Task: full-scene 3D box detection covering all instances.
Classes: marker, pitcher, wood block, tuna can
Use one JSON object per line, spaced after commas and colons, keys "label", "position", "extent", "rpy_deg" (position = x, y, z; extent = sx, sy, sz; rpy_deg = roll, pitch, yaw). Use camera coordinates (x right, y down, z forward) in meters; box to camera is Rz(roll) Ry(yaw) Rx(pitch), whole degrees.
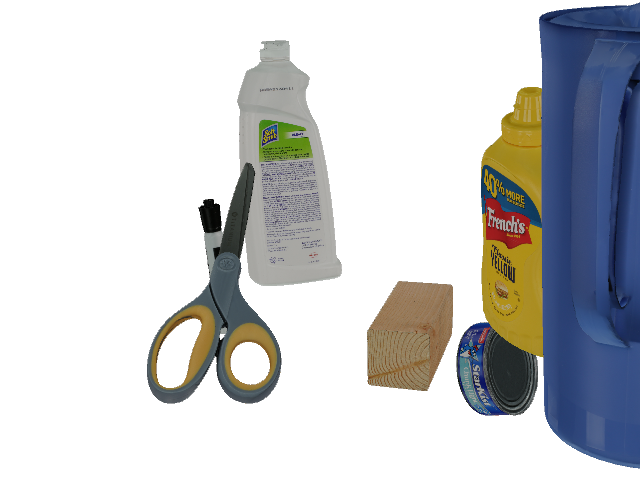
{"label": "marker", "position": [-0.091, 0.023, 0.947], "extent": [0.020, 0.121, 0.020], "rpy_deg": [-7, 12, 1]}
{"label": "pitcher", "position": [0.175, -0.002, 0.569], "extent": [0.149, 0.243, 0.145], "rpy_deg": [-5, 17, -11]}
{"label": "wood block", "position": [0.137, 0.138, 1.596], "extent": [0.091, 0.090, 0.205], "rpy_deg": [4, 19, 15]}
{"label": "tuna can", "position": [0.159, 0.115, 0.961], "extent": [0.034, 0.086, 0.085], "rpy_deg": [-11, -7, 42]}

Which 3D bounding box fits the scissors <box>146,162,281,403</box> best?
{"label": "scissors", "position": [-0.050, 0.032, 0.736], "extent": [0.096, 0.201, 0.016], "rpy_deg": [20, -34, 11]}

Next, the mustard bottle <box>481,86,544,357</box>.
{"label": "mustard bottle", "position": [0.152, -0.017, 0.768], "extent": [0.058, 0.192, 0.096], "rpy_deg": [-15, 29, -17]}

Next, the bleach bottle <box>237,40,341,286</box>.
{"label": "bleach bottle", "position": [-0.034, -0.082, 1.121], "extent": [0.102, 0.251, 0.068], "rpy_deg": [-7, 14, -18]}
